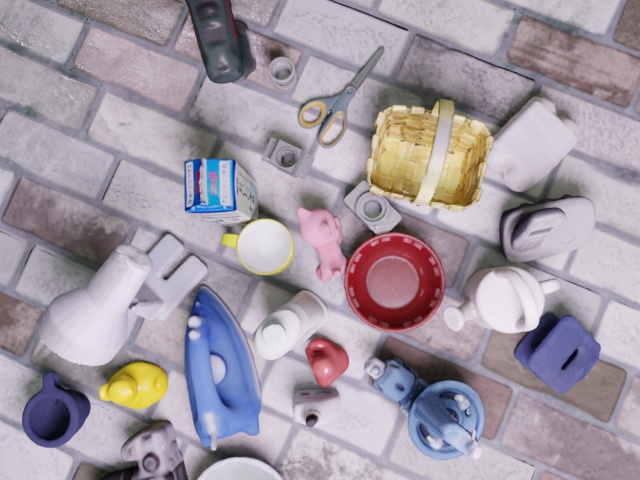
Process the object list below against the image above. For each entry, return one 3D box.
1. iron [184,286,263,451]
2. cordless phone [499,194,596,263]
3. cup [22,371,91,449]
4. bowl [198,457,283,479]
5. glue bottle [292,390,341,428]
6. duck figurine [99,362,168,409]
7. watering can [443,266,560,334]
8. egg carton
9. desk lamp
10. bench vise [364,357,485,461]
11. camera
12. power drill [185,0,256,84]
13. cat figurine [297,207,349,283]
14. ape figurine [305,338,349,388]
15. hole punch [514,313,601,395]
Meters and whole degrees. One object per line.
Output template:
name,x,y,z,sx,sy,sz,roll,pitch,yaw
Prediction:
iron,-0.174,0.198,0.902,0.118,0.141,0.258,-15,84,2
cordless phone,0.358,-0.024,0.868,0.147,0.185,0.094,-16,84,2
cup,-0.419,0.268,0.933,0.091,0.095,0.118,-9,85,3
bowl,-0.121,0.422,0.913,0.167,0.075,0.167,0,85,3
glue bottle,-0.009,0.260,0.871,0.078,0.173,0.037,0,85,4
duck figurine,-0.306,0.242,0.933,0.104,0.086,0.077,-7,85,3
watering can,0.274,0.094,0.858,0.173,0.194,0.101,-40,84,-1
egg carton,0.344,-0.156,0.938,0.107,0.069,0.150,44,89,6
desk lamp,-0.299,0.082,0.882,0.118,0.213,0.203,40,88,6
bench vise,0.152,0.256,0.838,0.207,0.220,0.121,17,86,5
camera,-0.293,0.382,0.913,0.137,0.101,0.143,-16,84,2
power drill,-0.162,-0.348,0.914,0.075,0.208,0.230,-14,84,2
cat figurine,0.008,0.003,0.920,0.067,0.118,0.128,-20,84,2
ape figurine,0.008,0.199,0.916,0.076,0.092,0.078,6,85,4
hole punch,0.380,0.177,0.897,0.101,0.091,0.109,40,88,6
